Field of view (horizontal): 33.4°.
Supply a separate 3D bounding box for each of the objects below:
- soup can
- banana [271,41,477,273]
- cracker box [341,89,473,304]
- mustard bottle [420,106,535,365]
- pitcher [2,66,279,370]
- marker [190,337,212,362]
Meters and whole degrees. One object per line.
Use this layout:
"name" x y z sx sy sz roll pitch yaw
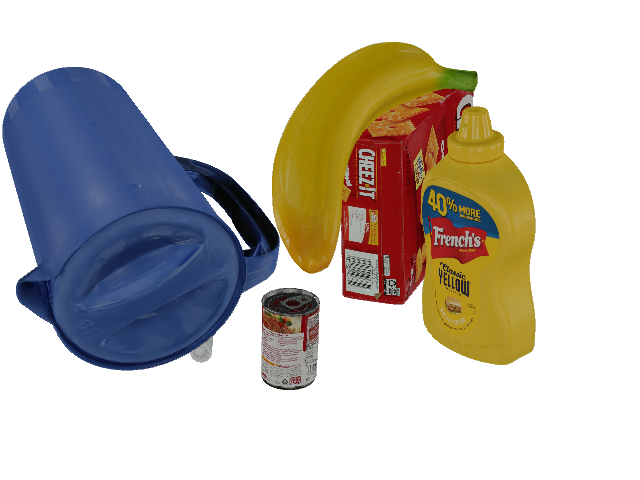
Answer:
"soup can" -0.036 0.116 1.256 0.068 0.102 0.068 2 24 -1
"banana" 0.018 -0.059 0.565 0.070 0.037 0.197 22 46 19
"cracker box" 0.090 -0.057 1.045 0.072 0.164 0.213 9 27 23
"mustard bottle" 0.117 -0.007 0.802 0.058 0.192 0.096 -21 30 -31
"pitcher" -0.147 -0.030 0.785 0.149 0.145 0.243 42 8 -43
"marker" -0.106 0.077 0.982 0.020 0.020 0.121 0 20 -3
